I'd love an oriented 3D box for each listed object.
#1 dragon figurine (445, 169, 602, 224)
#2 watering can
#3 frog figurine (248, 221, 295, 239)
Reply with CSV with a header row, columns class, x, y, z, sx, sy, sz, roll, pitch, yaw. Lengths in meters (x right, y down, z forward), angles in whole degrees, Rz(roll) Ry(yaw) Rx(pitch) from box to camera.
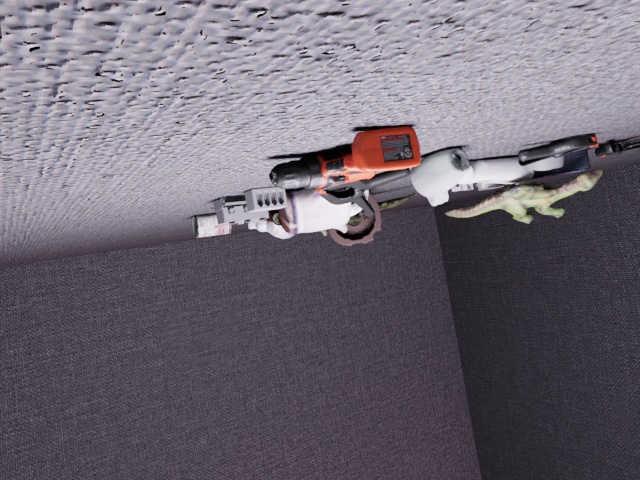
class,x,y,z,sx,sy,sz,roll,pitch,yaw
dragon figurine,0.531,-0.120,1.381,0.409,0.124,0.241,-12,166,18
watering can,0.004,-0.065,1.299,0.225,0.105,0.342,-11,161,-10
frog figurine,-0.154,-0.050,1.696,0.159,0.121,0.139,-21,-162,-2
